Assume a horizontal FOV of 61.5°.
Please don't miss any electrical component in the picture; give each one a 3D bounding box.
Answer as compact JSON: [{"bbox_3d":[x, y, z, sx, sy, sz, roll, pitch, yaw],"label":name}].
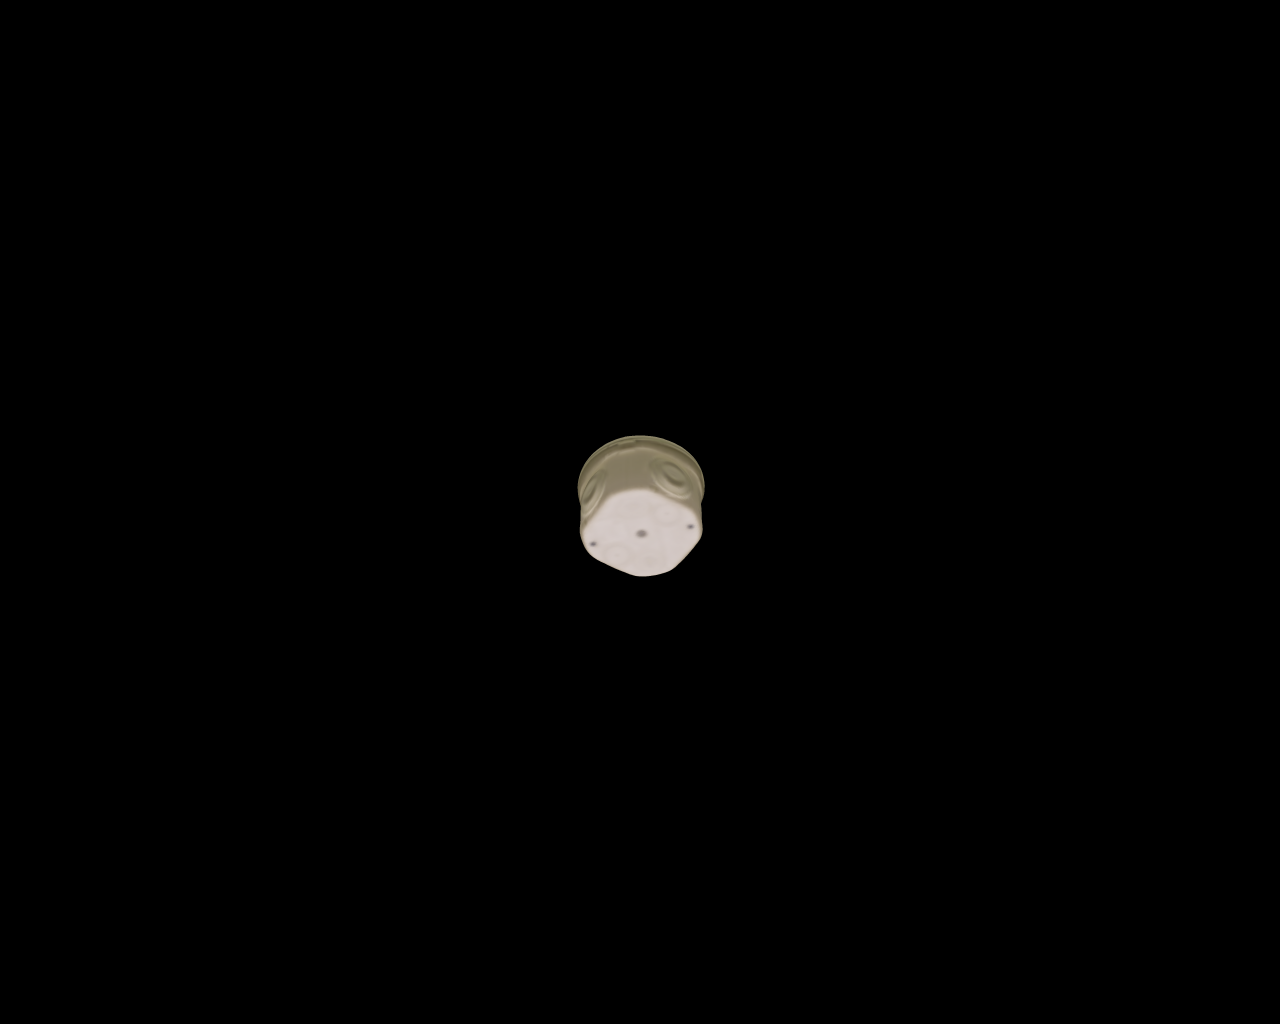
[{"bbox_3d":[0.001,-0.003,0.650,0.080,0.080,0.051,0,40,0],"label":"electrical component"}]
